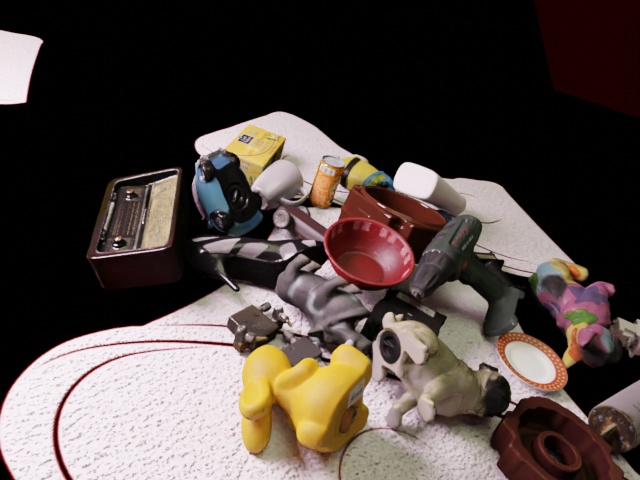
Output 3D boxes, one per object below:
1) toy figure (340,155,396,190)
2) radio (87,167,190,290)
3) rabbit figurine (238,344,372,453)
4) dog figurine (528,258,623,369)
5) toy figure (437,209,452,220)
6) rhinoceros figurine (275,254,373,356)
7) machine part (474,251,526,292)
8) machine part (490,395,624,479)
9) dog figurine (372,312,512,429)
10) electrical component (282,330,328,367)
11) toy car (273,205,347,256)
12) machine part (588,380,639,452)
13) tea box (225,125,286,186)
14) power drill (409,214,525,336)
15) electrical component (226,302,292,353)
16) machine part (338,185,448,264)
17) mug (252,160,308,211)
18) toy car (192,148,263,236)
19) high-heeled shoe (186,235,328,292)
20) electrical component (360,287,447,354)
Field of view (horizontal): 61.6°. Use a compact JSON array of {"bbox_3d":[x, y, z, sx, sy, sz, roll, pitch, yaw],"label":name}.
[{"bbox_3d":[0.110,-0.131,1.242,0.089,0.082,0.180,-14,48,-43],"label":"toy figure"},{"bbox_3d":[-0.284,-0.024,0.866,0.131,0.073,0.230,-9,38,-3],"label":"radio"},{"bbox_3d":[-0.038,0.203,0.698,0.173,0.121,0.162,24,41,32],"label":"rabbit figurine"},{"bbox_3d":[0.476,0.146,1.018,0.192,0.108,0.219,31,38,15],"label":"dog figurine"},{"bbox_3d":[0.277,-0.005,1.168,0.057,0.064,0.155,45,24,-36],"label":"toy figure"},{"bbox_3d":[0.009,0.105,0.832,0.190,0.112,0.073,38,-2,23],"label":"rhinoceros figurine"},{"bbox_3d":[0.375,0.070,1.133,0.084,0.039,0.139,7,33,-32],"label":"machine part"},{"bbox_3d":[0.333,0.307,0.762,0.179,0.056,0.179,14,33,-9],"label":"machine part"},{"bbox_3d":[0.184,0.183,0.789,0.190,0.121,0.172,-1,78,-33],"label":"dog figurine"},{"bbox_3d":[-0.031,0.173,0.796,0.094,0.021,0.063,39,39,26],"label":"electrical component"},{"bbox_3d":[-0.002,-0.003,1.029,0.202,0.053,0.089,36,19,17],"label":"toy car"},{"bbox_3d":[0.513,0.279,0.871,0.243,0.079,0.079,-7,42,-35],"label":"machine part"},{"bbox_3d":[-0.149,-0.188,1.201,0.098,0.068,0.170,21,35,0],"label":"tea box"},{"bbox_3d":[0.261,0.077,0.953,0.207,0.086,0.232,42,50,-8],"label":"power drill"},{"bbox_3d":[-0.093,0.127,0.808,0.102,0.045,0.078,-18,50,-43],"label":"electrical component"},{"bbox_3d":[0.156,-0.034,1.077,0.201,0.087,0.201,8,23,-38],"label":"machine part"},{"bbox_3d":[-0.087,-0.100,1.109,0.110,0.080,0.107,37,48,12],"label":"mug"},{"bbox_3d":[-0.187,-0.081,0.995,0.103,0.161,0.109,-12,20,41],"label":"toy car"},{"bbox_3d":[-0.104,0.020,0.923,0.249,0.086,0.145,-17,44,-39],"label":"high-heeled shoe"},{"bbox_3d":[0.132,0.149,0.881,0.115,0.058,0.134,29,35,16],"label":"electrical component"}]
